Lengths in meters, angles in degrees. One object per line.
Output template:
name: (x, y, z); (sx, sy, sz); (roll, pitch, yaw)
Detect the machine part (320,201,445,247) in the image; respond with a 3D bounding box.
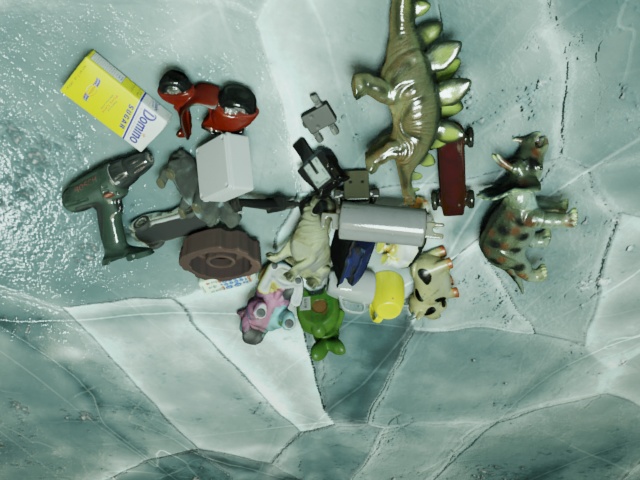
machine part: (0.123, -0.033, 1.063); (0.243, 0.079, 0.079); (6, 129, 6)

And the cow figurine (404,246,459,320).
cow figurine: (0.253, 0.114, 1.249); (0.127, 0.085, 0.194); (-15, 129, 6)

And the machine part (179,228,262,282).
machine part: (-0.218, 0.034, 1.182); (0.179, 0.056, 0.179); (-4, 153, -2)

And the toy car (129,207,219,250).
toy car: (-0.319, -0.034, 1.170); (0.202, 0.056, 0.073); (-13, 133, 14)

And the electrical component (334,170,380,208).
electrical component: (0.071, -0.101, 1.101); (0.102, 0.078, 0.045); (-7, 171, 3)

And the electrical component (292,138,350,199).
electrical component: (-0.005, -0.147, 1.068); (0.075, 0.048, 0.119); (-43, 76, 26)

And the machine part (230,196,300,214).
machine part: (-0.117, -0.072, 1.095); (0.139, 0.084, 0.039); (0, 95, -38)

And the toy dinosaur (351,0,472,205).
toy dinosaur: (0.155, -0.267, 0.939); (0.199, 0.105, 0.470); (-9, 121, 5)

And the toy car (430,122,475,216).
toy car: (0.261, -0.138, 1.067); (0.089, 0.053, 0.201); (-5, 124, 11)

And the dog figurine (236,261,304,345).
dog figurine: (-0.130, 0.154, 1.289); (0.108, 0.191, 0.219); (19, 161, -18)

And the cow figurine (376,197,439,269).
cow figurine: (0.201, -0.010, 1.150); (0.098, 0.068, 0.167); (17, 121, -28)

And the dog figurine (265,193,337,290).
dog figurine: (-0.001, -0.002, 1.170); (0.190, 0.121, 0.172); (-54, 153, 11)

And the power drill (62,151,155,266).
power drill: (-0.411, -0.057, 1.100); (0.232, 0.086, 0.207); (-12, 104, 19)

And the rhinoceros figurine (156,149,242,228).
rhinoceros figurine: (-0.240, -0.095, 1.091); (0.190, 0.112, 0.073); (48, 140, -15)

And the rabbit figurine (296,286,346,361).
rabbit figurine: (0.017, 0.211, 1.308); (0.121, 0.159, 0.170); (-16, 142, 2)

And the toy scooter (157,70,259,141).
toy scooter: (-0.210, -0.232, 0.996); (0.184, 0.075, 0.135); (12, 137, -12)

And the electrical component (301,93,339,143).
electrical component: (-0.004, -0.231, 1.022); (0.063, 0.021, 0.093); (-23, 125, 19)

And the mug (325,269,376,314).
mug: (0.066, 0.115, 1.239); (0.107, 0.109, 0.080); (9, 160, -8)

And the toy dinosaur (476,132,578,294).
toy dinosaur: (0.403, -0.018, 1.125); (0.192, 0.131, 0.404); (12, 133, 8)

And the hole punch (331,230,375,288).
hole punch: (0.079, 0.030, 1.173); (0.092, 0.116, 0.142); (8, 129, -15)
